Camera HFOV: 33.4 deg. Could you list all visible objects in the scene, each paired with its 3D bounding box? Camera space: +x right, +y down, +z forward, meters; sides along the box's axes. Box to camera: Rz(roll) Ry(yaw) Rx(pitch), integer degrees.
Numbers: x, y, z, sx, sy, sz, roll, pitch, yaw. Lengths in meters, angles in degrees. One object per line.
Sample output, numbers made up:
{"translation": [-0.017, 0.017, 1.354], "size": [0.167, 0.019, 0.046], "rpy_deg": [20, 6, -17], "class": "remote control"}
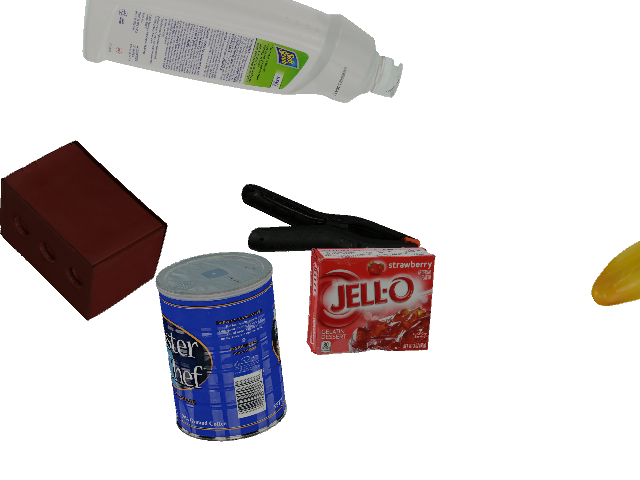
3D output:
{"translation": [0.280, 0.012, 0.737], "size": [0.198, 0.037, 0.069], "rpy_deg": [-3, 34, 0], "class": "banana"}
{"translation": [0.009, -0.005, 1.184], "size": [0.210, 0.036, 0.164], "rpy_deg": [15, 20, -5], "class": "clamp"}
{"translation": [0.036, 0.044, 0.779], "size": [0.089, 0.073, 0.030], "rpy_deg": [-1, 14, -14], "class": "gelatin box"}
{"translation": [-0.087, 0.093, 0.956], "size": [0.103, 0.140, 0.103], "rpy_deg": [-5, 19, 1], "class": "coffee can"}
{"translation": [-0.132, -0.006, 0.592], "size": [0.051, 0.078, 0.053], "rpy_deg": [-36, -21, -37], "class": "foam brick"}
{"translation": [-0.060, -0.158, 0.858], "size": [0.250, 0.068, 0.103], "rpy_deg": [15, -29, -7], "class": "bleach bottle"}
